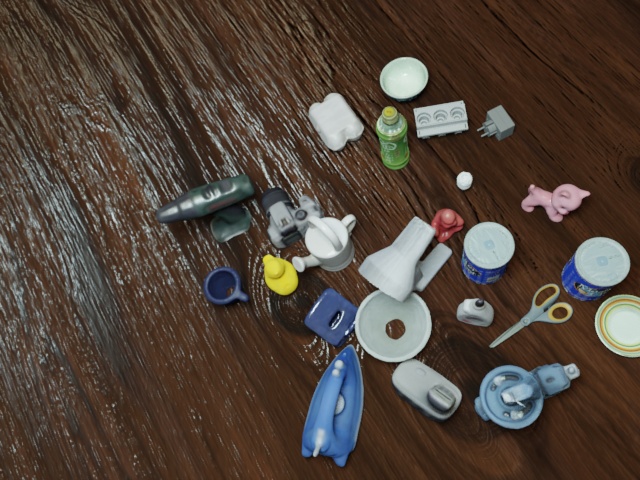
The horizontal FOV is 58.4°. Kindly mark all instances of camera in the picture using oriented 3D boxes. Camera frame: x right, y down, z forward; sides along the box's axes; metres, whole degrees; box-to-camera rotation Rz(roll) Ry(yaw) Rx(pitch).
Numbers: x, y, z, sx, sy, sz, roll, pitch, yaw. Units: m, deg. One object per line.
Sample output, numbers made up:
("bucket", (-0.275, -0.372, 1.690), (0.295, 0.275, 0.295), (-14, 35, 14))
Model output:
("camera", (-0.080, -0.073, 1.401), (0.143, 0.101, 0.136), (-29, 69, 0))

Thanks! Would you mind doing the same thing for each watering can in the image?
("watering can", (0.014, 0.006, 1.307), (0.100, 0.194, 0.173), (22, 77, 17))

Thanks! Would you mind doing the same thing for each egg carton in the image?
("egg carton", (0.039, -0.304, 1.474), (0.107, 0.069, 0.150), (-32, 69, -1))

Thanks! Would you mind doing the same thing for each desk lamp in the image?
("desk lamp", (0.189, 0.044, 1.250), (0.117, 0.214, 0.203), (37, 82, 20))

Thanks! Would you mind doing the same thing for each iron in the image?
("iron", (0.029, 0.340, 1.219), (0.118, 0.142, 0.258), (9, 74, 14))

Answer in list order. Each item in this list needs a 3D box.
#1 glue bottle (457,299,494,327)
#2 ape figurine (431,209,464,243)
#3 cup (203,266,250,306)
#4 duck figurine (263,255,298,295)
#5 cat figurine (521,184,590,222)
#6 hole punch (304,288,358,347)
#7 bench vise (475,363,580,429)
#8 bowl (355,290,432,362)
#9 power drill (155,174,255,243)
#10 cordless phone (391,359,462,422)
("glue bottle", (0.331, 0.147, 1.209), (0.078, 0.173, 0.037), (7, 73, 14))
("ape figurine", (0.293, -0.043, 1.324), (0.077, 0.092, 0.076), (0, 71, 11))
("cup", (-0.208, 0.123, 1.363), (0.117, 0.095, 0.092), (25, 78, 18))
("duck figurine", (-0.100, 0.079, 1.362), (0.077, 0.086, 0.104), (-36, 69, -2))
("cat figurine", (0.527, -0.096, 1.284), (0.127, 0.118, 0.067), (21, 77, 17))
("hole punch", (0.032, 0.176, 1.301), (0.101, 0.091, 0.109), (32, 80, 19))
("bench vise", (0.403, 0.283, 1.124), (0.207, 0.220, 0.121), (-40, 69, -4))
("bowl", (0.164, 0.193, 1.278), (0.167, 0.075, 0.167), (-3, 71, 10))
("power drill", (-0.252, -0.069, 1.375), (0.229, 0.209, 0.075), (-28, 68, 1))
("cordless phone", (0.216, 0.303, 1.172), (0.147, 0.185, 0.094), (30, 80, 19))
